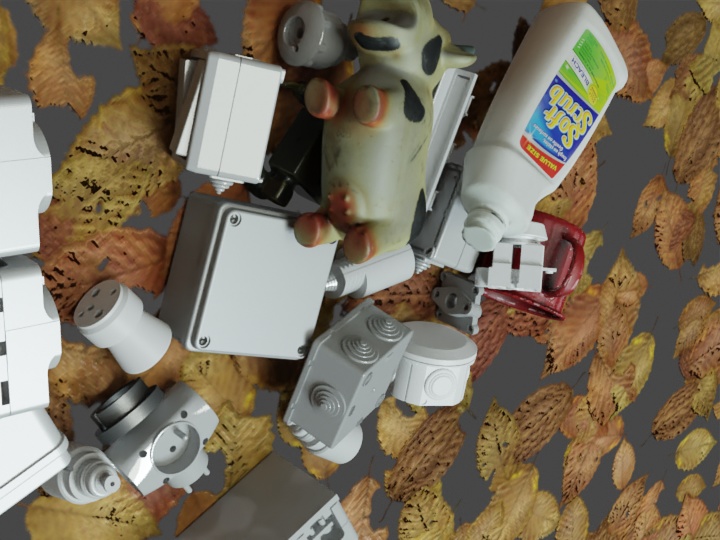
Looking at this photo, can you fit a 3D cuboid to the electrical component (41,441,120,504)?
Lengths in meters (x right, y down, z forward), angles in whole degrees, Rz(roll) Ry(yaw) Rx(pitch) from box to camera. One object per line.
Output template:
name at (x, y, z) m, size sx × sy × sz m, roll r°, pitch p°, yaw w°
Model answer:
electrical component at (-0.191, 0.142, 0.745) m, size 0.040 × 0.078 × 0.040 m, roll -1°, pitch 91°, yaw -42°

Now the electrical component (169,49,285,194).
electrical component at (-0.097, -0.101, 0.739) m, size 0.061 × 0.062 × 0.096 m, roll 9°, pitch 100°, yaw -22°

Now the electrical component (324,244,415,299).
electrical component at (0.000, 0.000, 0.874) m, size 0.081 × 0.043 × 0.043 m, roll -21°, pitch 117°, yaw -33°

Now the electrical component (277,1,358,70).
electrical component at (-0.027, -0.169, 0.793) m, size 0.062 × 0.048 × 0.048 m, roll 6°, pitch 101°, yaw -47°

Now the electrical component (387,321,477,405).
electrical component at (0.058, 0.079, 0.926) m, size 0.080 × 0.080 × 0.051 m, roll -6°, pitch 114°, yaw -39°

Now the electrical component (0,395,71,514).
electrical component at (-0.252, 0.120, 0.682) m, size 0.113 × 0.078 × 0.057 m, roll -37°, pitch 122°, yaw -25°

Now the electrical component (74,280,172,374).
electrical component at (-0.165, 0.039, 0.748) m, size 0.045 × 0.045 × 0.055 m, roll -51°, pitch 130°, yaw -14°

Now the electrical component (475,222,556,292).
electrical component at (0.131, -0.012, 0.899) m, size 0.048 × 0.066 × 0.055 m, roll 28°, pitch 67°, yaw -80°

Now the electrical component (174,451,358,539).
electrical component at (-0.087, 0.229, 0.849) m, size 0.150 × 0.089 × 0.061 m, roll -40°, pitch 127°, yaw -23°

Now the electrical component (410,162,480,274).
electrical component at (0.071, -0.040, 0.907) m, size 0.061 × 0.062 × 0.096 m, roll 19°, pitch 93°, yaw -42°

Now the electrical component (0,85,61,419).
electrical component at (-0.230, -0.016, 0.634) m, size 0.060 × 0.105 × 0.186 m, roll -12°, pitch 112°, yaw -37°

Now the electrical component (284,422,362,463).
electrical component at (-0.033, 0.134, 0.895) m, size 0.078 × 0.040 × 0.040 m, roll 30°, pitch 85°, yaw -42°

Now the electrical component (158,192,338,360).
electrical component at (-0.082, 0.006, 0.798) m, size 0.109 × 0.056 × 0.108 m, roll 9°, pitch 99°, yaw -41°

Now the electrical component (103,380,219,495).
electrical component at (-0.139, 0.136, 0.804) m, size 0.077 × 0.044 × 0.079 m, roll -45°, pitch 129°, yaw -20°

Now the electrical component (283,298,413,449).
electrical component at (-0.008, 0.083, 0.854) m, size 0.100 × 0.048 × 0.099 m, roll -36°, pitch 154°, yaw -53°

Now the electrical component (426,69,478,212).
electrical component at (0.041, -0.104, 0.857) m, size 0.063 × 0.079 × 0.121 m, roll 17°, pitch 94°, yaw -64°
